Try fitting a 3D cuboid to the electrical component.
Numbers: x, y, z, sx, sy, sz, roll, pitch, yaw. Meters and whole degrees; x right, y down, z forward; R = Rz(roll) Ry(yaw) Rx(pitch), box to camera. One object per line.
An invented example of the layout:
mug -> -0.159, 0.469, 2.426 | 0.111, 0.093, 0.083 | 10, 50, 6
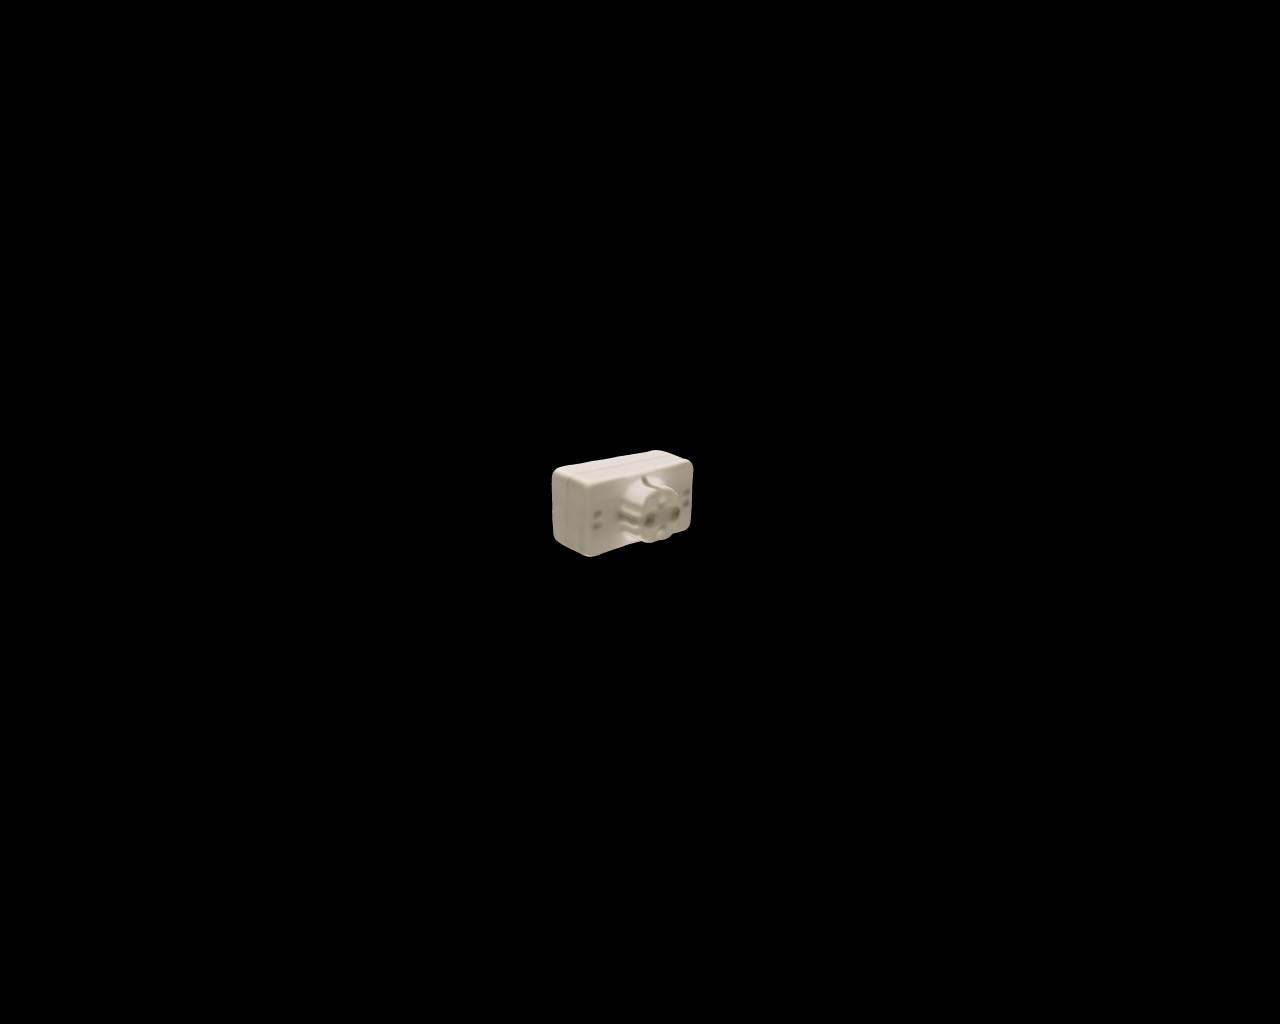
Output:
electrical component -> 0.001, -0.003, 0.650 | 0.083, 0.047, 0.076 | -14, 22, -36
